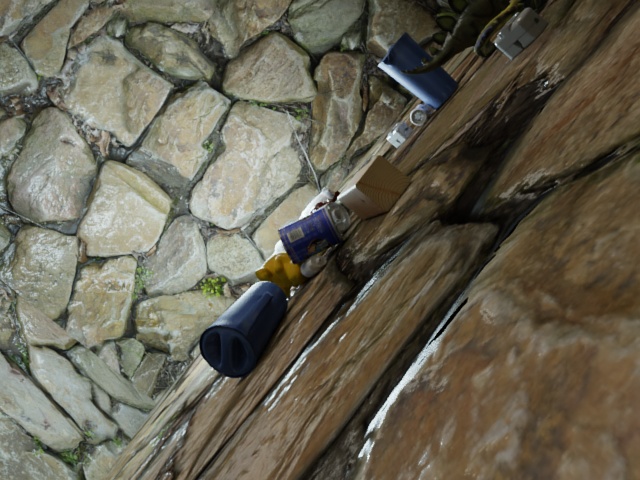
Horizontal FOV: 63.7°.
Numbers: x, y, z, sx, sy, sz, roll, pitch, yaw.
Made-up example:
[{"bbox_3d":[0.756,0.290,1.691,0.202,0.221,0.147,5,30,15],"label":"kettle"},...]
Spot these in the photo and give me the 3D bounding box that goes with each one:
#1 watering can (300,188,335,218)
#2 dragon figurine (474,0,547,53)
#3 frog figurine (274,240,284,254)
[{"bbox_3d":[0.006,-0.107,2.130,0.225,0.103,0.350,-48,19,-3],"label":"watering can"},{"bbox_3d":[0.554,-0.640,1.353,0.406,0.123,0.244,-47,-12,18],"label":"dragon figurine"},{"bbox_3d":[-0.140,0.058,2.062,0.136,0.122,0.162,-24,7,35],"label":"frog figurine"}]
